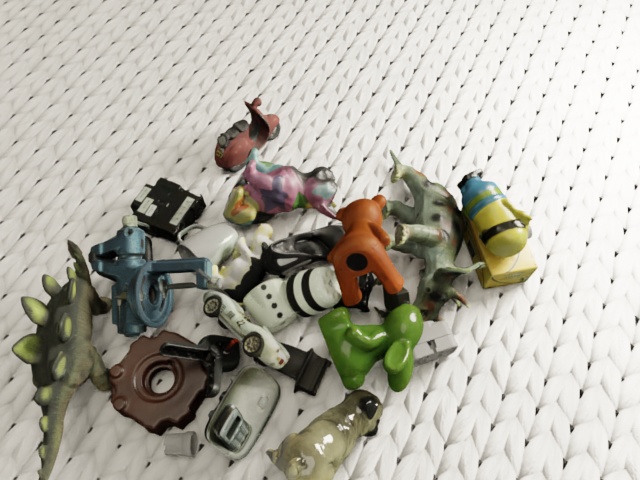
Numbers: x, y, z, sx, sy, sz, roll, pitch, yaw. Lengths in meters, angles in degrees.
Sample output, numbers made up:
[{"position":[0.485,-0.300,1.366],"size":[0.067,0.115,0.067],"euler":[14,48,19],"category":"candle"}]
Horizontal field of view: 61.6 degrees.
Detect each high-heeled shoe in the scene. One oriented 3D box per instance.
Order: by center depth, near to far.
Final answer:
[{"position":[-0.002,-0.003,1.034],"size":[0.249,0.145,0.086],"euler":[-33,66,-15],"category":"high-heeled shoe"}]

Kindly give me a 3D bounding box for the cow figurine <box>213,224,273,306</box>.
[{"position":[-0.133,0.046,1.050],"size":[0.098,0.068,0.167],"euler":[38,70,13],"category":"cow figurine"}]

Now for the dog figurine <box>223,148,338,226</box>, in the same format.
[{"position":[-0.069,-0.083,1.105],"size":[0.219,0.191,0.108],"euler":[25,19,-11],"category":"dog figurine"}]

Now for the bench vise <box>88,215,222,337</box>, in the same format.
[{"position":[-0.289,0.059,0.964],"size":[0.241,0.128,0.223],"euler":[-4,74,15],"category":"bench vise"}]

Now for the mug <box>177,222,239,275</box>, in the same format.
[{"position":[-0.224,0.008,1.073],"size":[0.110,0.080,0.107],"euler":[37,56,25],"category":"mug"}]

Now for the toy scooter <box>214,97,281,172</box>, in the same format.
[{"position":[-0.161,-0.238,1.175],"size":[0.075,0.135,0.184],"euler":[41,69,19],"category":"toy scooter"}]

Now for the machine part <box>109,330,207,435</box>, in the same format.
[{"position":[-0.278,0.246,0.944],"size":[0.179,0.056,0.179],"euler":[1,60,-1],"category":"machine part"}]

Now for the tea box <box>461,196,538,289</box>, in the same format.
[{"position":[0.350,0.004,1.073],"size":[0.098,0.068,0.170],"euler":[-10,62,-7],"category":"tea box"}]

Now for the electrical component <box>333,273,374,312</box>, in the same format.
[{"position":[0.066,0.078,1.033],"size":[0.075,0.047,0.119],"euler":[3,62,22],"category":"electrical component"}]

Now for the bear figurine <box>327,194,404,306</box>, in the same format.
[{"position":[0.081,0.008,0.982],"size":[0.120,0.131,0.196],"euler":[-20,22,17],"category":"bear figurine"}]

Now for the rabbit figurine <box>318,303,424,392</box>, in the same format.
[{"position":[0.101,0.171,0.915],"size":[0.170,0.121,0.159],"euler":[-25,46,2],"category":"rabbit figurine"}]

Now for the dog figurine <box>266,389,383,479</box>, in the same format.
[{"position":[0.022,0.305,0.848],"size":[0.121,0.172,0.190],"euler":[42,75,9],"category":"dog figurine"}]

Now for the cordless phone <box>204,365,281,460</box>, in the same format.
[{"position":[-0.128,0.262,0.858],"size":[0.089,0.184,0.146],"euler":[27,64,10],"category":"cordless phone"}]

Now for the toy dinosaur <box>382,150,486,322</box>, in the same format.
[{"position":[0.223,-0.035,1.074],"size":[0.192,0.131,0.405],"euler":[17,51,-12],"category":"toy dinosaur"}]

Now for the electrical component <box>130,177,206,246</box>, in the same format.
[{"position":[-0.324,-0.064,1.121],"size":[0.134,0.058,0.115],"euler":[23,61,13],"category":"electrical component"}]

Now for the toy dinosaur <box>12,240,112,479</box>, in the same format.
[{"position":[-0.429,0.188,0.897],"size":[0.105,0.198,0.471],"euler":[-12,59,-3],"category":"toy dinosaur"}]

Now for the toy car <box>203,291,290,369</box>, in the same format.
[{"position":[-0.135,0.155,0.947],"size":[0.202,0.073,0.056],"euler":[36,78,33],"category":"toy car"}]

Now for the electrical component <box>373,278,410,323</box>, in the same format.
[{"position":[0.132,0.113,0.998],"size":[0.045,0.102,0.078],"euler":[-14,26,-15],"category":"electrical component"}]

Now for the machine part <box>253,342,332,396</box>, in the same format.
[{"position":[-0.056,0.221,0.968],"size":[0.139,0.039,0.084],"euler":[24,69,12],"category":"machine part"}]

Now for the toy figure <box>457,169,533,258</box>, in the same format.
[{"position":[0.323,-0.048,1.018],"size":[0.089,0.082,0.180],"euler":[-31,68,-3],"category":"toy figure"}]
